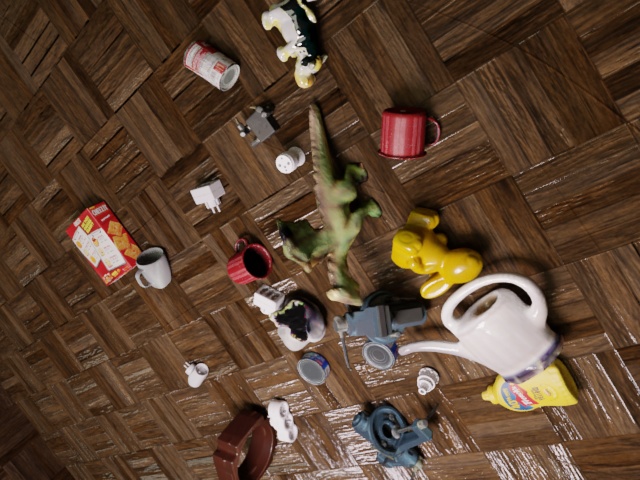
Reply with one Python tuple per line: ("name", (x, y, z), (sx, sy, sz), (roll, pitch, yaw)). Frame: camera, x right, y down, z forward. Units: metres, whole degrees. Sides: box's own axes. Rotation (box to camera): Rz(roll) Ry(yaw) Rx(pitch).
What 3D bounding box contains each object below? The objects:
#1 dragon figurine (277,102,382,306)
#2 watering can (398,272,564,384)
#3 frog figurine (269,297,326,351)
("dragon figurine", (0.003, -0.052, 1.037), (0.121, 0.247, 0.406), (-13, 110, 39))
("watering can", (0.335, 0.203, 1.058), (0.225, 0.106, 0.341), (43, 127, 3))
("frog figurine", (-0.049, 0.218, 1.314), (0.137, 0.125, 0.156), (11, 157, 16))
